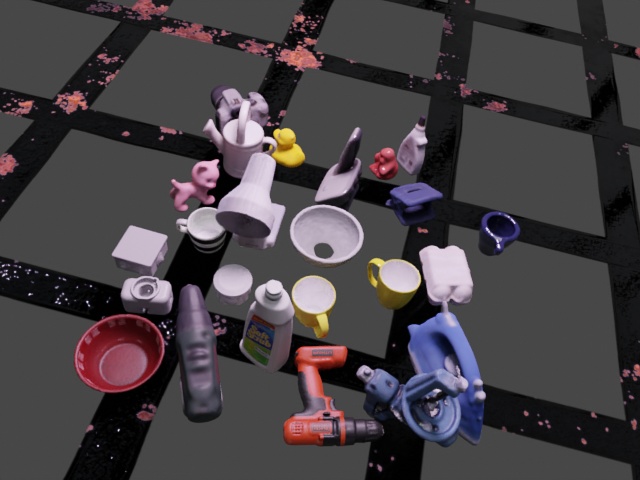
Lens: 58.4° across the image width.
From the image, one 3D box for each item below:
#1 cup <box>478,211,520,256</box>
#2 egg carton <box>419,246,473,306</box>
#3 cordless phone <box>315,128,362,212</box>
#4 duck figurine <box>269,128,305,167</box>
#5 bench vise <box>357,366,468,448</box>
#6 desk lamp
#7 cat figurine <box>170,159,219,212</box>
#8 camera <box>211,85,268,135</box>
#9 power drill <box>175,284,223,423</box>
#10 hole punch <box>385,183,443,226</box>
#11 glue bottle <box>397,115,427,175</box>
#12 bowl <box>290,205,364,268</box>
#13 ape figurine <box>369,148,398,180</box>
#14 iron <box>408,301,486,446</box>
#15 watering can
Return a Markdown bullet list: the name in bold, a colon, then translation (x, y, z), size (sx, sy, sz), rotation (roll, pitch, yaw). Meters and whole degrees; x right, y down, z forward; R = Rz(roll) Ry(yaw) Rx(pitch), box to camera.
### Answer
- **cup**: translation (0.412, 0.005, 1.351), size (0.091, 0.095, 0.118), rotation (13, 51, 2)
- **egg carton**: translation (0.283, 0.080, 1.289), size (0.107, 0.069, 0.150), rotation (0, 52, -8)
- **cordless phone**: translation (0.054, -0.171, 1.377), size (0.094, 0.185, 0.147), rotation (17, 51, 5)
- **duck figurine**: translation (-0.083, -0.245, 1.478), size (0.104, 0.086, 0.078), rotation (38, 56, 20)
- **bench vise**: translation (0.166, 0.282, 1.015), size (0.207, 0.220, 0.121), rotation (12, 51, 1)
- **desk lamp**: translation (-0.144, -0.071, 1.249), size (0.118, 0.213, 0.203), rotation (13, 51, 2)
- **cat figurine**: translation (-0.289, -0.138, 1.341), size (0.128, 0.118, 0.067), rotation (-19, 57, -22)
- **camera**: translation (-0.227, -0.367, 1.542), size (0.143, 0.101, 0.136), rotation (-20, 57, -22)
- **power drill**: translation (-0.215, 0.223, 1.010), size (0.076, 0.208, 0.229), rotation (-8, 54, -14)
- **hole punch**: translation (0.230, -0.102, 1.410), size (0.109, 0.091, 0.101), rotation (-16, 56, -20)
- **glue bottle**: translation (0.246, -0.251, 1.478), size (0.037, 0.173, 0.078), rotation (-22, 58, -23)
- **bowl**: translation (0.012, 0.005, 1.303), size (0.167, 0.075, 0.167), rotation (4, 51, -5)
- **ape figurine**: translation (0.169, -0.201, 1.478), size (0.076, 0.092, 0.078), rotation (16, 51, 4)
- **iron**: translation (0.267, 0.249, 1.106), size (0.119, 0.141, 0.258), rotation (-10, 54, -16)
- **watering can**: translation (-0.195, -0.250, 1.395), size (0.173, 0.194, 0.100), rotation (-8, 53, -14)
